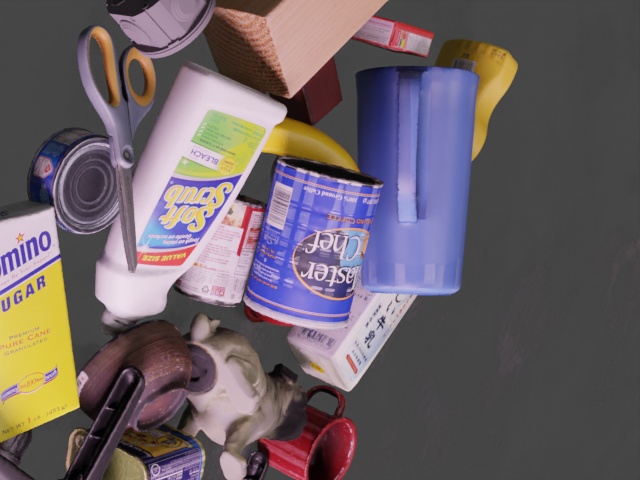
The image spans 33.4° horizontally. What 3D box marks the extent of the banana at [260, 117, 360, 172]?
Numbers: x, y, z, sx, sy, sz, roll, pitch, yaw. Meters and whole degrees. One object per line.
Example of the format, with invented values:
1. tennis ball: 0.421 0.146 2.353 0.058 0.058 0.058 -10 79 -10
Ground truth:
1. banana: -0.044 -0.088 1.037 0.197 0.037 0.070 0 104 -29

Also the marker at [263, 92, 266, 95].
1. marker: -0.094 -0.126 1.005 0.120 0.020 0.020 -32 129 -41

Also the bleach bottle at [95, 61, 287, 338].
1. bleach bottle: -0.127 -0.026 0.951 0.102 0.068 0.251 19 101 -39

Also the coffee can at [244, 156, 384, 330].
1. coffee can: -0.007 0.001 1.001 0.102 0.103 0.140 0 107 -53

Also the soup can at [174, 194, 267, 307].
1. soup can: -0.096 0.006 1.022 0.068 0.069 0.102 7 101 -54

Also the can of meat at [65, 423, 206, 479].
1. can of meat: -0.170 0.204 0.989 0.083 0.102 0.057 -8 112 -54

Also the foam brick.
1. foam brick: -0.019 -0.163 1.060 0.051 0.053 0.078 -44 138 -32

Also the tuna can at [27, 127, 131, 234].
1. tuna can: -0.199 -0.049 0.889 0.085 0.034 0.086 -26 125 -45

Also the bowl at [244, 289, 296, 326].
1. bowl: -0.006 0.035 1.121 0.162 0.055 0.162 -44 157 -25

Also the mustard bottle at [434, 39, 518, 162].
1. mustard bottle: 0.155 -0.141 1.263 0.058 0.096 0.191 34 78 -54

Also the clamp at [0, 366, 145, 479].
1. clamp: -0.207 0.211 0.893 0.164 0.036 0.210 -27 128 -39

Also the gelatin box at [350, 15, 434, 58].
1. gelatin box: 0.061 -0.216 1.109 0.073 0.089 0.030 2 106 -53

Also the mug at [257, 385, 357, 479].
1. mug: -0.012 0.221 1.221 0.093 0.082 0.117 34 78 -54

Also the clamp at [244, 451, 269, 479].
1. clamp: -0.110 0.324 1.177 0.120 0.039 0.171 -8 112 -49

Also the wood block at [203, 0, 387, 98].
1. wood block: -0.011 -0.237 1.004 0.205 0.090 0.091 -49 139 -28

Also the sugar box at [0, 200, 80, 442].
1. sugar box: -0.248 0.065 0.849 0.093 0.048 0.176 -22 117 -46

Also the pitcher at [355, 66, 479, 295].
1. pitcher: 0.099 -0.064 1.140 0.148 0.145 0.243 2 89 -37

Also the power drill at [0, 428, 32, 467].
1. power drill: -0.269 0.258 0.922 0.184 0.057 0.187 -60 141 -20

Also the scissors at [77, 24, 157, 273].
1. scissors: -0.155 -0.080 0.891 0.096 0.016 0.202 -26 104 -58
